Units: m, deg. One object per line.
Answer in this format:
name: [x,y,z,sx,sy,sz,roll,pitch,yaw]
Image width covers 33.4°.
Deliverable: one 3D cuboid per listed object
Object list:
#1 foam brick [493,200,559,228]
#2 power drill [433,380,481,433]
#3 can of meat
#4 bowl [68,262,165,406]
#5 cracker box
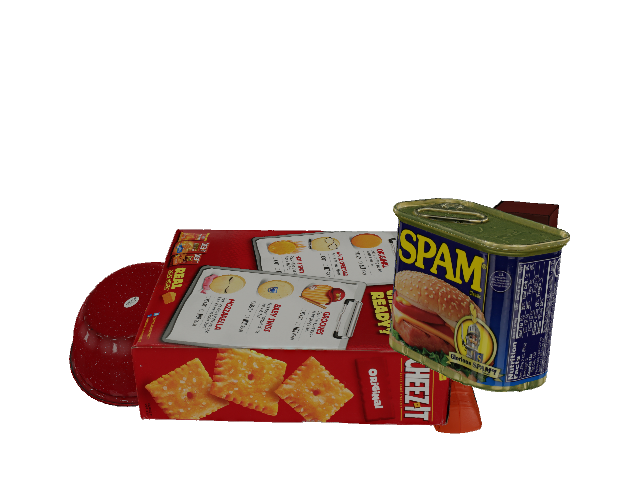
foam brick: [0.173,0.009,0.916,0.053,0.078,0.051,5,15,20]
power drill: [0.145,0.108,1.137,0.057,0.188,0.184,-1,24,-2]
can of meat: [0.083,0.029,0.591,0.057,0.084,0.102,-8,18,-34]
bowl: [-0.165,0.072,0.981,0.162,0.162,0.055,0,-43,19]
cracker box: [-0.014,0.060,0.780,0.214,0.072,0.164,1,30,4]
